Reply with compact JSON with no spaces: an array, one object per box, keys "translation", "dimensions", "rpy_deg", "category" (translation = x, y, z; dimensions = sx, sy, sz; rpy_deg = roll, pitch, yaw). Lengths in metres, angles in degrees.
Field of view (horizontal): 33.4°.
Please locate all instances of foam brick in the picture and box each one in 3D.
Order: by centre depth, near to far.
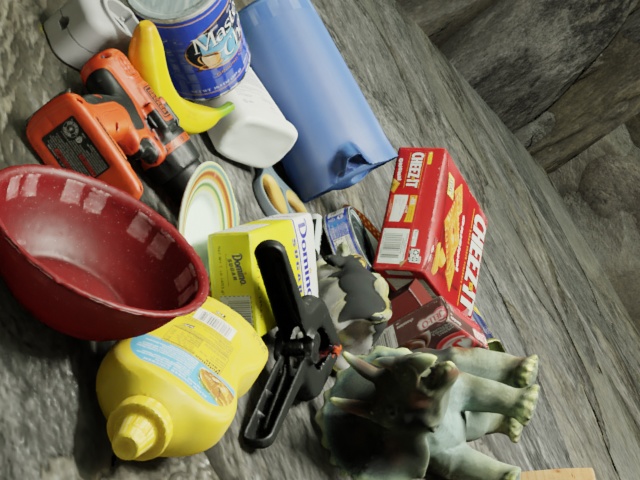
[{"translation":[0.091,0.088,1.222],"dimensions":[0.051,0.078,0.053],"rpy_deg":[56,18,1],"category":"foam brick"}]

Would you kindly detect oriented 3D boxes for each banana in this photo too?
[{"translation":[-0.148,-0.147,1.053],"dimensions":[0.037,0.069,0.197],"rpy_deg":[29,-5,23],"category":"banana"}]

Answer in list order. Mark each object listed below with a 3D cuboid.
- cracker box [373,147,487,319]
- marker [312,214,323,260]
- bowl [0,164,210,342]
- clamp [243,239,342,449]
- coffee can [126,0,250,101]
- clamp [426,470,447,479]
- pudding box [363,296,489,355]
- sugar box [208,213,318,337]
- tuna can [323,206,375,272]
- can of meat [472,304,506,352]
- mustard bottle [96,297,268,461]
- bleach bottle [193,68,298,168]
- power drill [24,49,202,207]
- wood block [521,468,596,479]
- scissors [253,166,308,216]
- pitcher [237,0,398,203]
[{"translation":[0.147,0.002,1.354],"dimensions":[0.213,0.072,0.164],"rpy_deg":[46,53,-57],"category":"cracker box"},{"translation":[-0.008,0.002,1.227],"dimensions":[0.020,0.020,0.121],"rpy_deg":[48,18,-17],"category":"marker"},{"translation":[-0.157,0.018,0.714],"dimensions":[0.162,0.055,0.162],"rpy_deg":[28,22,-12],"category":"bowl"},{"translation":[-0.022,0.102,0.921],"dimensions":[0.210,0.036,0.164],"rpy_deg":[44,50,-69],"category":"clamp"},{"translation":[-0.135,-0.226,1.110],"dimensions":[0.140,0.102,0.103],"rpy_deg":[74,-9,-62],"category":"coffee can"},{"translation":[0.140,0.243,1.127],"dimensions":[0.171,0.039,0.120],"rpy_deg":[45,25,-4],"category":"clamp"},{"translation":[0.114,0.116,1.168],"dimensions":[0.090,0.114,0.039],"rpy_deg":[37,33,-42],"category":"pudding box"},{"translation":[-0.047,0.029,0.976],"dimensions":[0.176,0.048,0.093],"rpy_deg":[-22,110,-69],"category":"sugar box"},{"translation":[0.036,0.003,1.281],"dimensions":[0.086,0.034,0.086],"rpy_deg":[-22,90,-78],"category":"tuna can"},{"translation":[0.208,0.134,1.452],"dimensions":[0.084,0.057,0.102],"rpy_deg":[62,6,35],"category":"can of meat"},{"translation":[-0.101,0.099,0.736],"dimensions":[0.096,0.058,0.191],"rpy_deg":[34,19,-1],"category":"mustard bottle"},{"translation":[-0.121,-0.199,1.238],"dimensions":[0.102,0.068,0.251],"rpy_deg":[15,38,-49],"category":"bleach bottle"},{"translation":[-0.163,-0.074,0.918],"dimensions":[0.184,0.057,0.187],"rpy_deg":[52,16,-7],"category":"power drill"},{"translation":[0.256,0.335,1.118],"dimensions":[0.206,0.090,0.091],"rpy_deg":[-74,157,-68],"category":"wood block"},{"translation":[-0.055,-0.081,1.263],"dimensions":[0.096,0.016,0.202],"rpy_deg":[37,24,-35],"category":"scissors"},{"translation":[-0.018,-0.172,1.297],"dimensions":[0.144,0.149,0.243],"rpy_deg":[-25,89,-53],"category":"pitcher"}]
